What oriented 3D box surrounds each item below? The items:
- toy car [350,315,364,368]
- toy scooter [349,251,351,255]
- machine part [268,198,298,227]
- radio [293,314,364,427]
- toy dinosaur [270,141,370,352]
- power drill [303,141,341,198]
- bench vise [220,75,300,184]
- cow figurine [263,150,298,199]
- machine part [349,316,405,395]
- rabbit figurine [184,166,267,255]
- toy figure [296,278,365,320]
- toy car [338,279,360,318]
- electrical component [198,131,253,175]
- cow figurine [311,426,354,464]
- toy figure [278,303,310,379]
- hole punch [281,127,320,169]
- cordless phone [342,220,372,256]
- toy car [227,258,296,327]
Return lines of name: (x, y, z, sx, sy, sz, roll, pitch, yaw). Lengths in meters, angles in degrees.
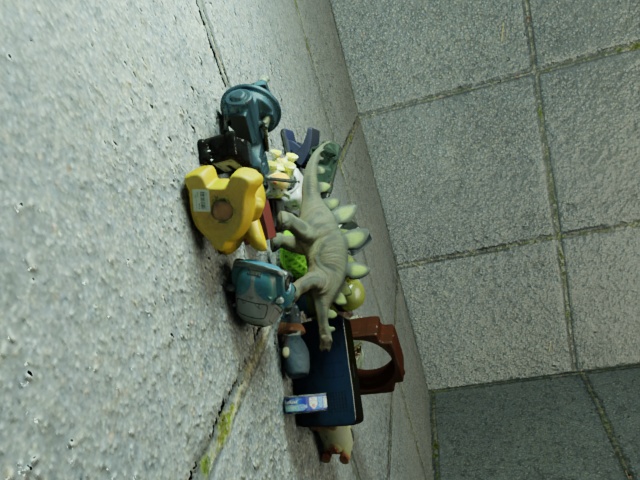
toy car: (0.089, 0.297, 1.494, 0.073, 0.056, 0.201, -30, 133, -41)
toy scooter: (0.009, 0.017, 1.430, 0.135, 0.075, 0.183, -31, 118, -34)
machine part: (-0.086, -0.054, 1.255, 0.138, 0.039, 0.084, 25, 50, -71)
radio: (0.011, 0.286, 1.164, 0.073, 0.131, 0.229, 47, 34, -66)
toy dinosaur: (-0.002, -0.003, 1.133, 0.105, 0.198, 0.471, 139, -54, -62)
power drill: (0.006, -0.168, 1.473, 0.207, 0.086, 0.232, 29, 75, -80)
bench vise: (-0.126, -0.233, 1.077, 0.223, 0.129, 0.241, 64, 25, -47)
cow figurine: (-0.094, -0.133, 1.210, 0.167, 0.068, 0.098, -85, -175, -61)
machine part: (0.110, 0.300, 1.395, 0.087, 0.201, 0.201, -69, 145, -60)
rabbit figurine: (-0.132, -0.055, 0.904, 0.173, 0.122, 0.162, -62, 143, -70)
toy figure: (0.014, 0.132, 1.206, 0.089, 0.180, 0.082, -72, 147, -56)
toy car: (0.073, 0.197, 1.516, 0.089, 0.053, 0.202, 27, 76, -63)
electrical component: (-0.159, -0.149, 0.965, 0.119, 0.075, 0.047, 19, 61, -69)
cow figurine: (0.027, 0.398, 1.239, 0.127, 0.086, 0.194, -52, 127, -64)
toy figure: (-0.057, 0.207, 1.118, 0.064, 0.058, 0.154, 65, 13, -63)
hole punch: (-0.046, -0.253, 1.480, 0.142, 0.092, 0.115, -38, 120, -79)
cordless phone: (0.061, 0.044, 1.596, 0.089, 0.184, 0.146, 40, 35, 8)
toy car: (-0.106, 0.101, 0.952, 0.161, 0.109, 0.103, 75, 32, -67)
